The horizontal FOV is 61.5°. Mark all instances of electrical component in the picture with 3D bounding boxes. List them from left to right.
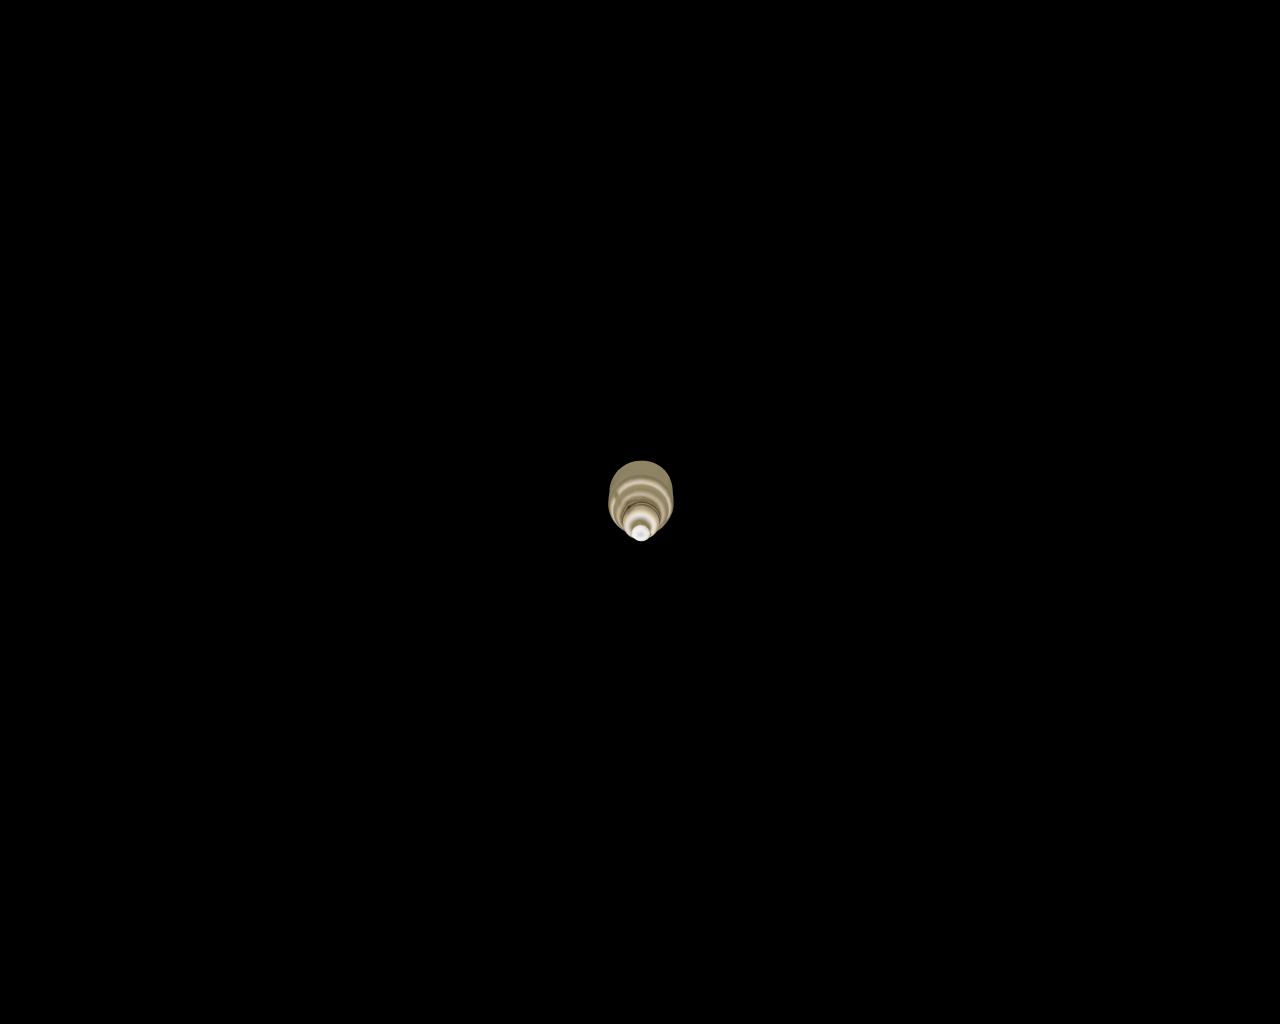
[{"bbox_3d":[0.001,-0.003,0.650,0.040,0.040,0.078,0,23,0],"label":"electrical component"}]
